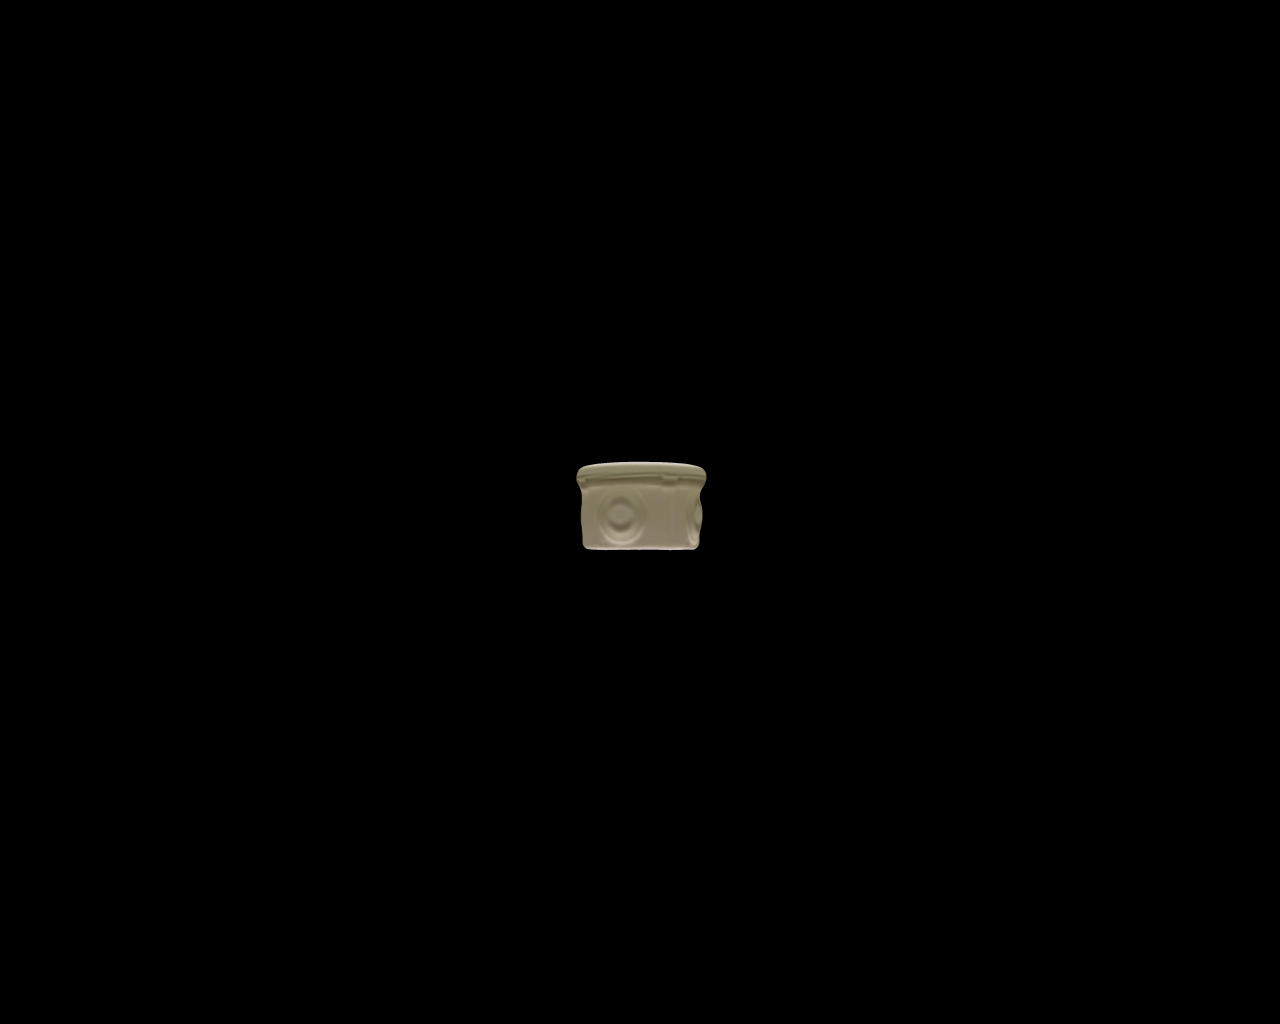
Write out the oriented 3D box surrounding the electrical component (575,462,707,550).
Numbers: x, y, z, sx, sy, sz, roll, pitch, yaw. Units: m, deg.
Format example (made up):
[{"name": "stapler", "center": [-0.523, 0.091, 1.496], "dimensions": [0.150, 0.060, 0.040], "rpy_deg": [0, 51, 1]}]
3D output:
[{"name": "electrical component", "center": [0.001, -0.003, 0.650], "dimensions": [0.080, 0.051, 0.080], "rpy_deg": [0, -2, 0]}]
